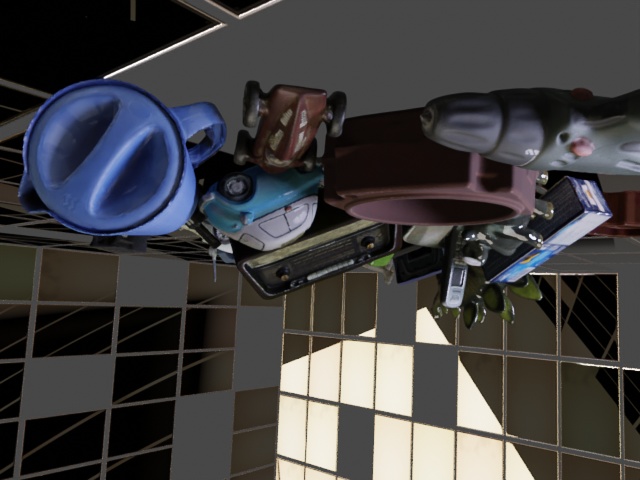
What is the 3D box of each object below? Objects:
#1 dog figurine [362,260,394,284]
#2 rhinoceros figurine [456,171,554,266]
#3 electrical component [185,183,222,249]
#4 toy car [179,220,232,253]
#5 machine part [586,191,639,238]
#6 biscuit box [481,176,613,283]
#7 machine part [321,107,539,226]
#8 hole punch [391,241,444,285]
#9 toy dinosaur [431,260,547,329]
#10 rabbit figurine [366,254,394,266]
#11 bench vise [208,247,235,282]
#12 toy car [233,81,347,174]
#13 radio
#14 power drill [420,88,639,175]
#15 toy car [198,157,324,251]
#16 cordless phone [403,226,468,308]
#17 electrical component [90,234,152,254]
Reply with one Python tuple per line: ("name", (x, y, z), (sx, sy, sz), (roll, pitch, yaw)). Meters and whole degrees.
("dog figurine", (0.086, -0.010, 1.154), (0.191, 0.121, 0.172), (23, 137, 17))
("rhinoceros figurine", (0.239, -0.024, 0.719), (0.112, 0.073, 0.190), (2, 150, 3))
("electrical component", (-0.180, -0.045, 0.791), (0.119, 0.048, 0.075), (45, 160, -11))
("toy car", (-0.221, -0.035, 0.911), (0.201, 0.056, 0.074), (25, -177, -24))
("machine part", (0.477, -0.038, 0.837), (0.179, 0.056, 0.179), (3, 175, 0))
("biscuit box", (0.317, -0.007, 0.784), (0.059, 0.063, 0.202), (5, 147, -26))
("machine part", (0.119, -0.068, 0.573), (0.202, 0.087, 0.201), (1, 174, 29))
("hole punch", (0.174, 0.012, 0.996), (0.142, 0.116, 0.092), (-26, 120, 35))
("toy dinosaur", (0.310, 0.037, 0.960), (0.105, 0.199, 0.470), (-7, 145, -23))
("rabbit figurine", (0.086, -0.017, 0.933), (0.159, 0.121, 0.170), (-12, 180, 43))
("bench vise", (-0.117, 0.019, 1.165), (0.241, 0.129, 0.223), (-8, 156, 9))
("toy car", (-0.034, -0.099, 0.515), (0.089, 0.053, 0.202), (7, 174, -12))
("radio", (-0.002, -0.002, 0.756), (0.230, 0.073, 0.131), (-19, 146, 0))
("power drill", (0.216, -0.089, 0.374), (0.232, 0.086, 0.207), (4, 170, -24))
("toy car", (-0.061, -0.040, 0.659), (0.162, 0.103, 0.109), (-22, 180, -17))
("cordless phone", (0.190, 0.016, 0.864), (0.146, 0.184, 0.089), (8, 176, -42))
("electrical component", (-0.337, -0.035, 0.927), (0.058, 0.115, 0.134), (4, 172, 6))
